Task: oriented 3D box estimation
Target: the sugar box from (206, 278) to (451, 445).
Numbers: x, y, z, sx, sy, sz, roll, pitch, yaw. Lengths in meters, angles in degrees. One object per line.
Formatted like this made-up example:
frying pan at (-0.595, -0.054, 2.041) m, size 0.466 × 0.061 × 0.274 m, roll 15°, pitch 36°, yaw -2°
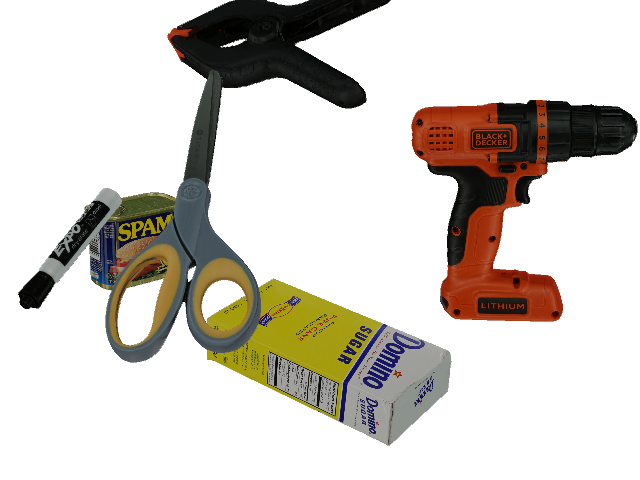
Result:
sugar box at (0.005, 0.090, 0.842) m, size 0.176 × 0.048 × 0.093 m, roll 18°, pitch 30°, yaw 30°

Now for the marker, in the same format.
marker at (-0.191, 0.006, 0.816) m, size 0.020 × 0.020 × 0.121 m, roll 0°, pitch 43°, yaw 35°

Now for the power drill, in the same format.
power drill at (0.171, -0.026, 0.907) m, size 0.184 × 0.188 × 0.057 m, roll 1°, pitch 17°, yaw 10°

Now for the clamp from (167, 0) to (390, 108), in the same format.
clamp at (-0.027, -0.154, 0.790) m, size 0.172 × 0.120 × 0.039 m, roll 12°, pitch -36°, yaw 23°

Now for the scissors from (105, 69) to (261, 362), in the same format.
scissors at (-0.060, -0.015, 0.628) m, size 0.096 × 0.201 × 0.016 m, roll 15°, pitch -27°, yaw 15°

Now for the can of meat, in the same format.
can of meat at (-0.202, 0.000, 1.160) m, size 0.101 × 0.084 × 0.058 m, roll -14°, pitch 25°, yaw -40°
